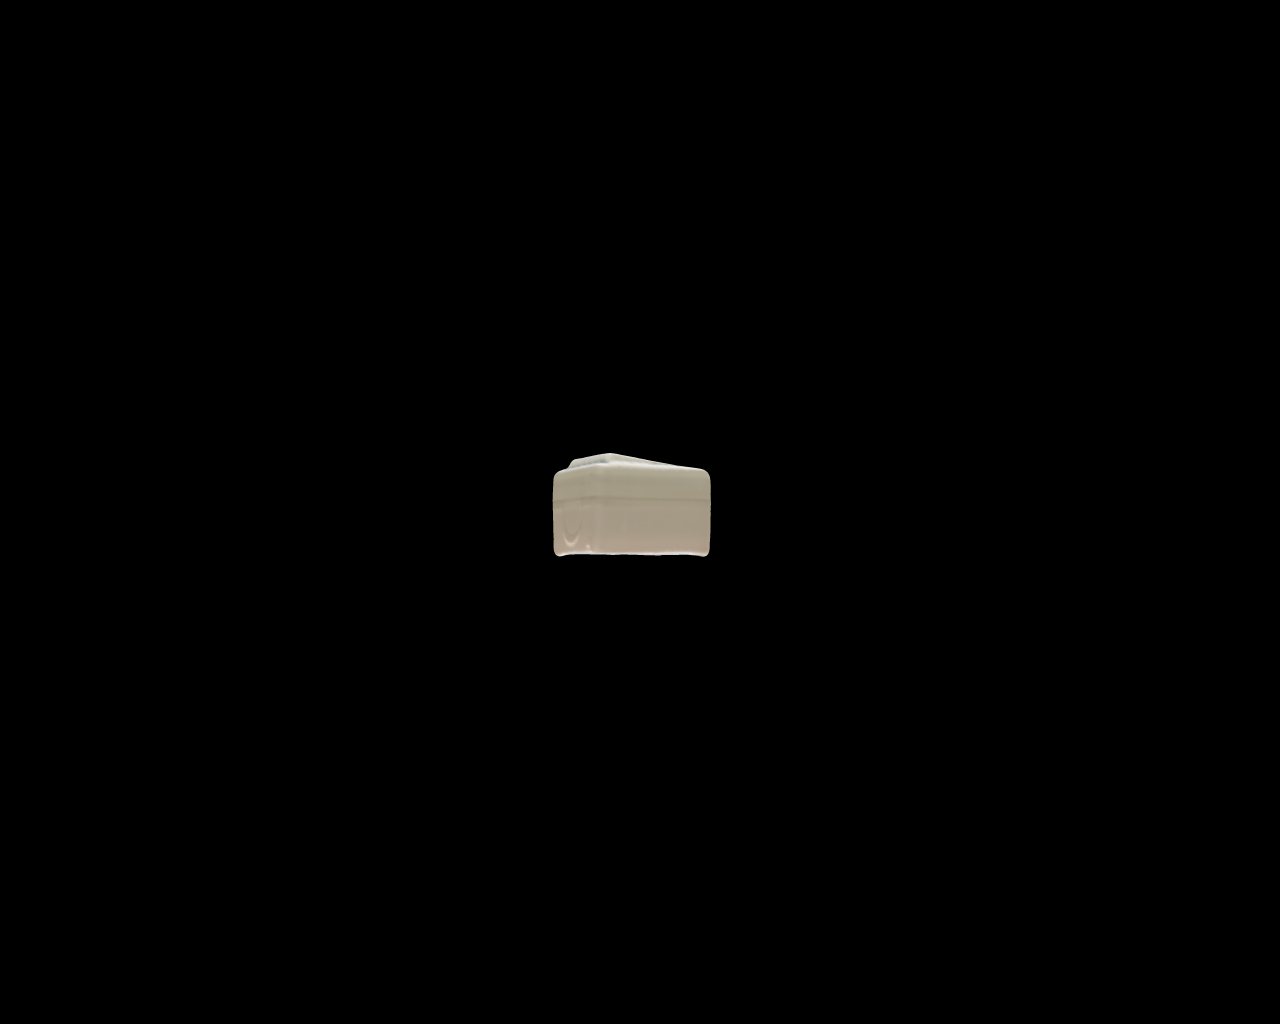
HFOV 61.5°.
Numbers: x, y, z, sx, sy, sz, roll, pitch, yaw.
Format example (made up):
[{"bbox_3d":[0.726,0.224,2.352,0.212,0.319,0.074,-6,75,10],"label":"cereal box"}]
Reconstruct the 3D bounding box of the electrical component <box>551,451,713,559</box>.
[{"bbox_3d":[0.001,-0.003,0.650,0.096,0.061,0.061,2,-4,-31],"label":"electrical component"}]
